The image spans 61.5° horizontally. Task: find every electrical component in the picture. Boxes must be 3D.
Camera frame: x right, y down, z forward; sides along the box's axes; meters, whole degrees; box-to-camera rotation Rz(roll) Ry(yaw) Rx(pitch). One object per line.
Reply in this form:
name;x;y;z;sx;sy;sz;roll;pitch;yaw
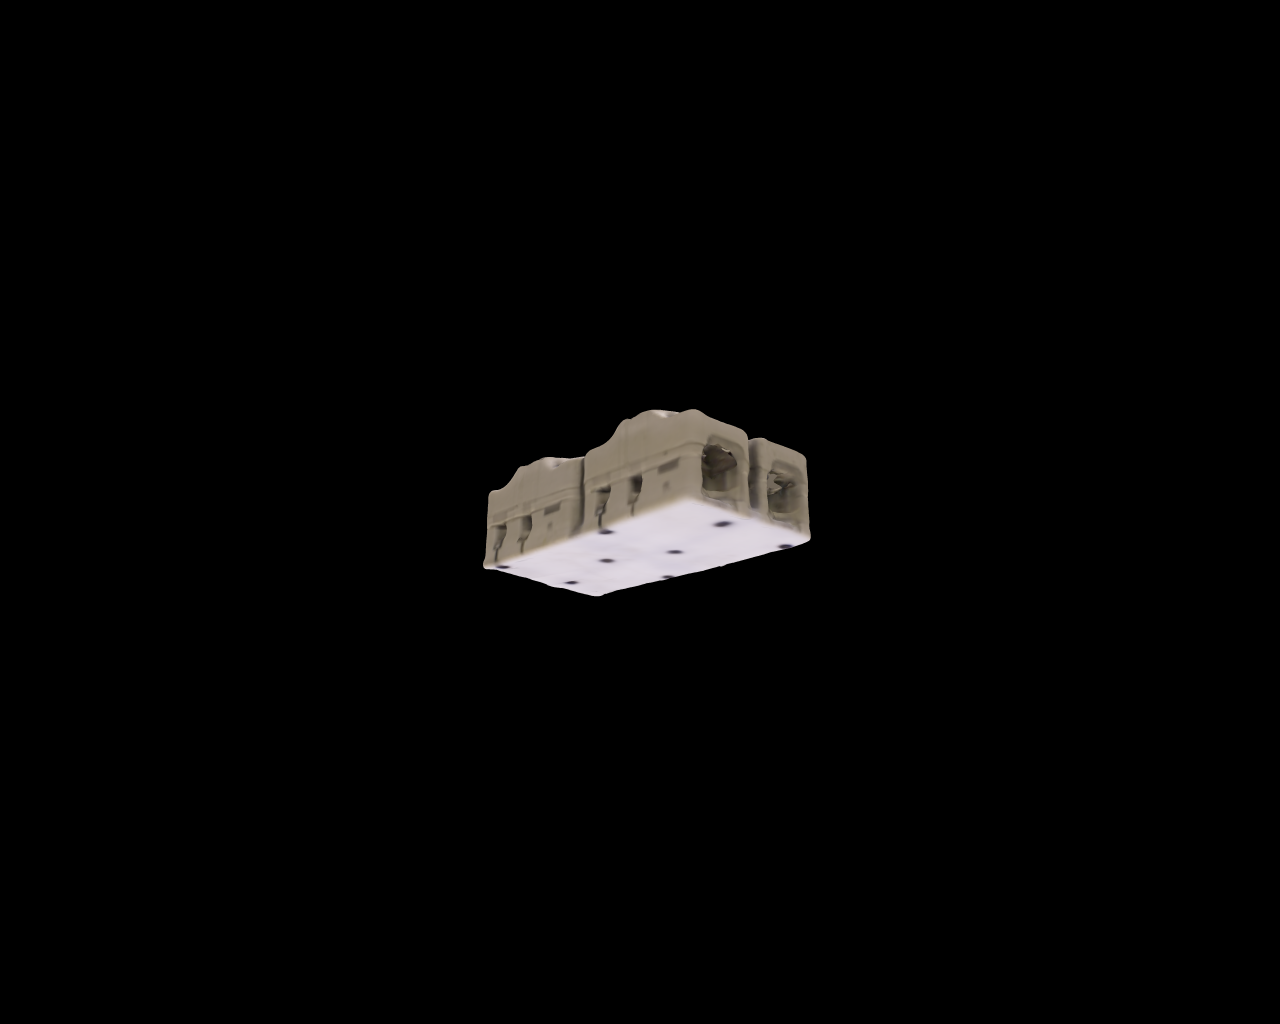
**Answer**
electrical component;0.001;-0.003;0.650;0.105;0.060;0.186;17;-25;-41
